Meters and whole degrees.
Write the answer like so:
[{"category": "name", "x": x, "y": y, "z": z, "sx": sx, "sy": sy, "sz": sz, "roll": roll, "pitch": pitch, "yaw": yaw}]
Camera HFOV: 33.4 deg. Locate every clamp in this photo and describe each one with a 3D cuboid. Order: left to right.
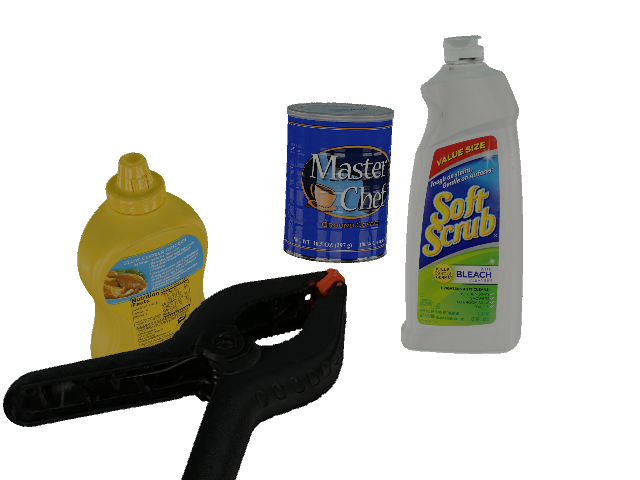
[{"category": "clamp", "x": -0.040, "y": 0.067, "z": 0.480, "sx": 0.171, "sy": 0.039, "sz": 0.120, "roll": -27, "pitch": 50, "yaw": -31}]

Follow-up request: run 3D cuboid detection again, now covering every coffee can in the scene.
[{"category": "coffee can", "x": 0.017, "y": -0.058, "z": 1.033, "sx": 0.103, "sy": 0.140, "sz": 0.103, "roll": 2, "pitch": 13, "yaw": -1}]

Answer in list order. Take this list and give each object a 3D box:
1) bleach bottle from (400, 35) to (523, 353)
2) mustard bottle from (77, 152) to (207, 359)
[{"category": "bleach bottle", "x": 0.111, "y": -0.037, "z": 0.861, "sx": 0.103, "sy": 0.251, "sz": 0.068, "roll": 0, "pitch": 15, "yaw": 18}, {"category": "mustard bottle", "x": -0.128, "y": 0.021, "z": 0.781, "sx": 0.096, "sy": 0.192, "sz": 0.058, "roll": -21, "pitch": 43, "yaw": -26}]
